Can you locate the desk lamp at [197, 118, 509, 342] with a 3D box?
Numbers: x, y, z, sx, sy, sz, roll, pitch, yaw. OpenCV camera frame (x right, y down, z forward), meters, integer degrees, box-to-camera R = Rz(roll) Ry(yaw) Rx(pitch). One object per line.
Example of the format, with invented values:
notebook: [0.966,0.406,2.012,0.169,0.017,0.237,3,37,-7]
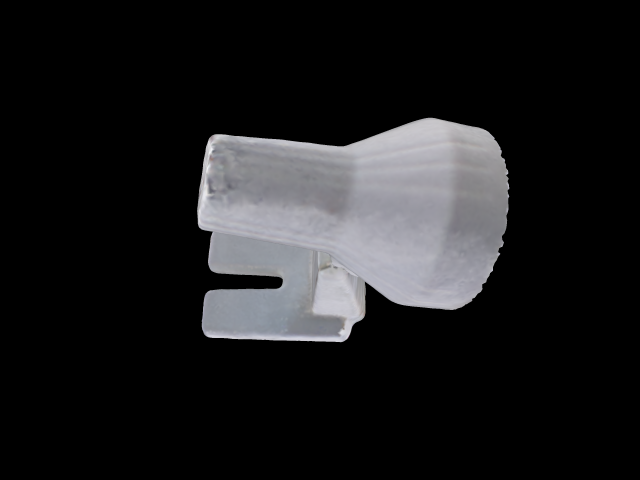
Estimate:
desk lamp: [0.004,0.001,0.400,0.203,0.213,0.118,0,65,0]
